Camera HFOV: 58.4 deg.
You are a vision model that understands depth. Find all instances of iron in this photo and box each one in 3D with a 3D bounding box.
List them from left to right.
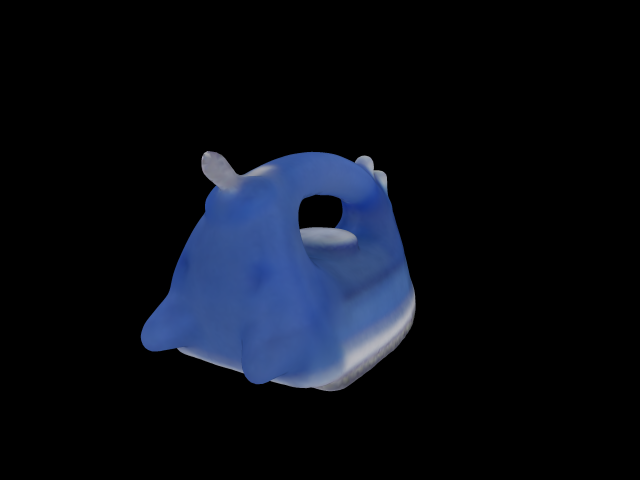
[{"bbox_3d":[0.004,0.001,0.400,0.118,0.141,0.259,8,16,31],"label":"iron"}]
